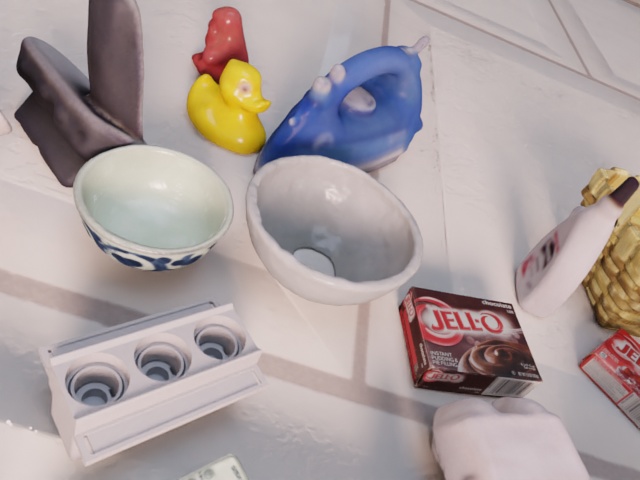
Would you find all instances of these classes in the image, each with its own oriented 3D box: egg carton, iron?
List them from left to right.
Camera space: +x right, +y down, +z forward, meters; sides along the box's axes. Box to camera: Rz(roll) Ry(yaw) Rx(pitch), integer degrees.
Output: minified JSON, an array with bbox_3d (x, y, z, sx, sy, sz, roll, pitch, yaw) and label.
[{"bbox_3d":[0.036,-0.158,0.654,0.118,0.141,0.259,42,43,17],"label":"iron"},{"bbox_3d":[0.140,0.184,0.409,0.107,0.069,0.150,6,45,-23],"label":"egg carton"}]

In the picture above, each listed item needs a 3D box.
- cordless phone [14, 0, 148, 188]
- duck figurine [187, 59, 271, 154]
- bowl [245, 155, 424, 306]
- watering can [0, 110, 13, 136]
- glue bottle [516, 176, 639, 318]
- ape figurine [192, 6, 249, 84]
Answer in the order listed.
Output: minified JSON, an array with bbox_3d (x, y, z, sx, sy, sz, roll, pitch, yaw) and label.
[{"bbox_3d":[-0.195,-0.152,0.489,0.147,0.185,0.094,44,43,19],"label":"cordless phone"},{"bbox_3d":[-0.095,-0.156,0.625,0.104,0.086,0.078,41,42,16],"label":"duck figurine"},{"bbox_3d":[0.005,0.002,0.522,0.168,0.074,0.167,15,42,-14],"label":"bowl"},{"bbox_3d":[-0.281,-0.057,0.338,0.101,0.194,0.173,31,41,5],"label":"watering can"},{"bbox_3d":[0.263,0.002,0.586,0.037,0.173,0.078,21,41,-6],"label":"glue bottle"},{"bbox_3d":[-0.118,-0.240,0.695,0.076,0.092,0.078,27,40,1],"label":"ape figurine"}]
